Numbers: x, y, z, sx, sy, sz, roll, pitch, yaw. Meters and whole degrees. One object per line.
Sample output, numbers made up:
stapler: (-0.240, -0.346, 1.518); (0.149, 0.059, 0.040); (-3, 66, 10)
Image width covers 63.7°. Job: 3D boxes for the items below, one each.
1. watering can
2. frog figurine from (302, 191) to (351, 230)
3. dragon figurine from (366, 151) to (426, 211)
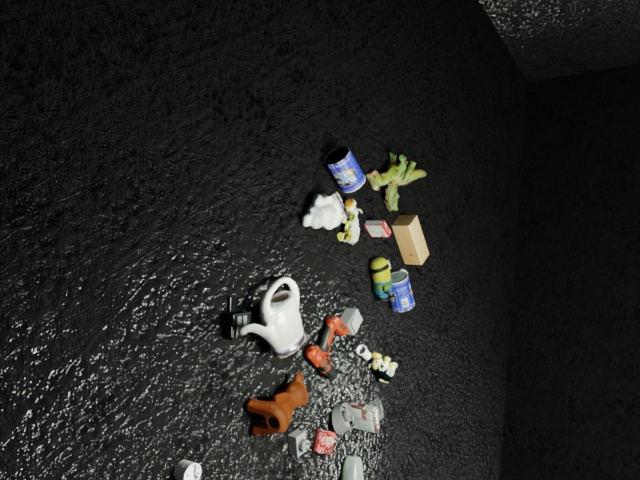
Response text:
watering can: (-0.135, 0.255, 1.542); (0.354, 0.103, 0.221); (-48, 126, -58)
frog figurine: (0.005, -0.090, 1.782); (0.160, 0.125, 0.134); (-29, 128, -9)
dragon figurine: (0.332, -0.239, 2.209); (0.407, 0.123, 0.243); (19, 91, -48)
